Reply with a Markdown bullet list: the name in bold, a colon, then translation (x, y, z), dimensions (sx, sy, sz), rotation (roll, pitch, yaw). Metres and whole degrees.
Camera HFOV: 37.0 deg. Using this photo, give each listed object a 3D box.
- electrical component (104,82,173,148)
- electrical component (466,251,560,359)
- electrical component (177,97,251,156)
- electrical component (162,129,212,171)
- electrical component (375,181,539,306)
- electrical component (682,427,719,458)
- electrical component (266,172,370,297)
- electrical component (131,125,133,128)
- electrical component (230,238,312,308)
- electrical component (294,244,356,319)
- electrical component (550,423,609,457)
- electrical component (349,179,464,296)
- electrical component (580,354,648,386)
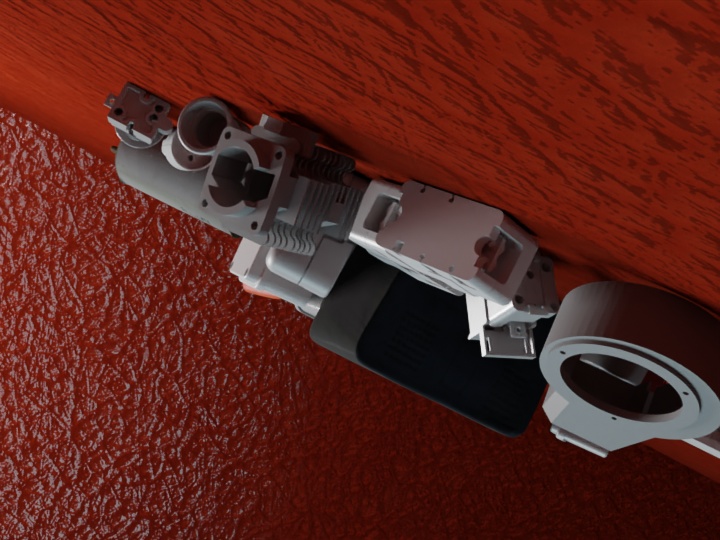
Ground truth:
- **electrical component**: translation (-0.203, -0.140, 0.992), dimensions (0.066, 0.048, 0.055), rotation (27, 169, -5)
- **electrical component**: translation (0.107, 0.019, 0.759), dimensions (0.042, 0.081, 0.064), rotation (4, 158, -23)
- **electrical component**: translation (-0.107, -0.104, 0.828), dimensions (0.044, 0.044, 0.065), rotation (26, -179, 16)
- **electrical component**: translation (-0.168, -0.118, 1.049), dimensions (0.043, 0.043, 0.081), rotation (28, 177, -18)
- **electrical component**: translation (0.066, -0.017, 0.712), dimensions (0.089, 0.050, 0.056), rotation (24, 175, 43)
- **electrical component**: translation (0.342, 0.141, 0.861), dimensions (0.150, 0.061, 0.089), rotation (26, 177, 17)
- **electrical component**: translation (-0.032, -0.034, 0.831), dimensions (0.059, 0.095, 0.054), rotation (27, 177, -6)
- **electrical component**: translation (-0.215, -0.144, 1.062), dimensions (0.044, 0.044, 0.065), rotation (28, -179, -10)
- **electrical component**: translation (-0.059, -0.032, 0.921), dimensions (0.057, 0.113, 0.078), rotation (26, 177, -19)
- **electrical component**: translation (0.000, 0.000, 0.954), dimensions (0.078, 0.113, 0.057), rotation (29, 173, -31)
- **electrical component**: translation (0.225, 0.116, 1.003), dimensions (0.056, 0.108, 0.109), rotation (23, 176, 15)
- **electrical component**: translation (0.040, -0.025, 0.792), dimensions (0.089, 0.050, 0.056), rotation (30, 176, -39)
- **electrical component**: translation (0.205, 0.061, 0.842), dimensions (0.055, 0.047, 0.055), rotation (27, 177, 2)
